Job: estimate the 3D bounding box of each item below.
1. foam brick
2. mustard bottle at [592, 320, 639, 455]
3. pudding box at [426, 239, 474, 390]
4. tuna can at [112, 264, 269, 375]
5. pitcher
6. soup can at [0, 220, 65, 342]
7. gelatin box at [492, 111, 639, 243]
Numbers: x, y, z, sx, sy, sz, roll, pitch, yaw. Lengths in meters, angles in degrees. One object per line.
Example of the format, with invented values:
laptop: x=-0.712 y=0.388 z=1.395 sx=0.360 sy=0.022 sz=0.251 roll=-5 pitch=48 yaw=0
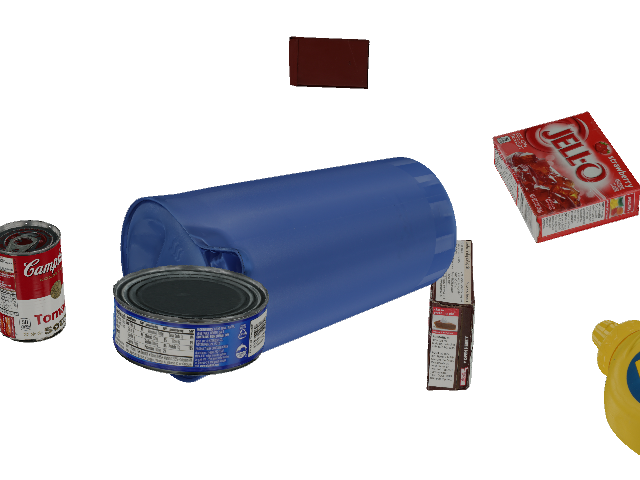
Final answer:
foam brick: x=0.008 y=-0.187 z=1.120 sx=0.078 sy=0.051 sz=0.053 roll=0 pitch=11 yaw=-10
mustard bottle: x=0.221 y=0.099 z=0.611 sx=0.096 sy=0.058 sz=0.192 roll=-18 pitch=31 yaw=-17
pudding box: x=0.112 y=0.062 z=0.924 sx=0.039 sy=0.090 sz=0.113 roll=1 pitch=28 yaw=5
tuna can: x=-0.072 y=0.043 z=0.593 sx=0.086 sy=0.034 sz=0.086 roll=4 pitch=17 yaw=-2
pitcher: x=-0.024 y=0.012 z=0.814 sx=0.242 sy=0.145 sz=0.149 roll=-15 pitch=40 yaw=-33
soup can: x=-0.287 y=0.041 z=1.048 sx=0.068 sy=0.102 sz=0.068 roll=2 pitch=28 yaw=-1
gelatin box: x=0.167 y=-0.046 z=0.733 sx=0.073 sy=0.030 sz=0.089 roll=-15 pitch=45 yaw=-3
